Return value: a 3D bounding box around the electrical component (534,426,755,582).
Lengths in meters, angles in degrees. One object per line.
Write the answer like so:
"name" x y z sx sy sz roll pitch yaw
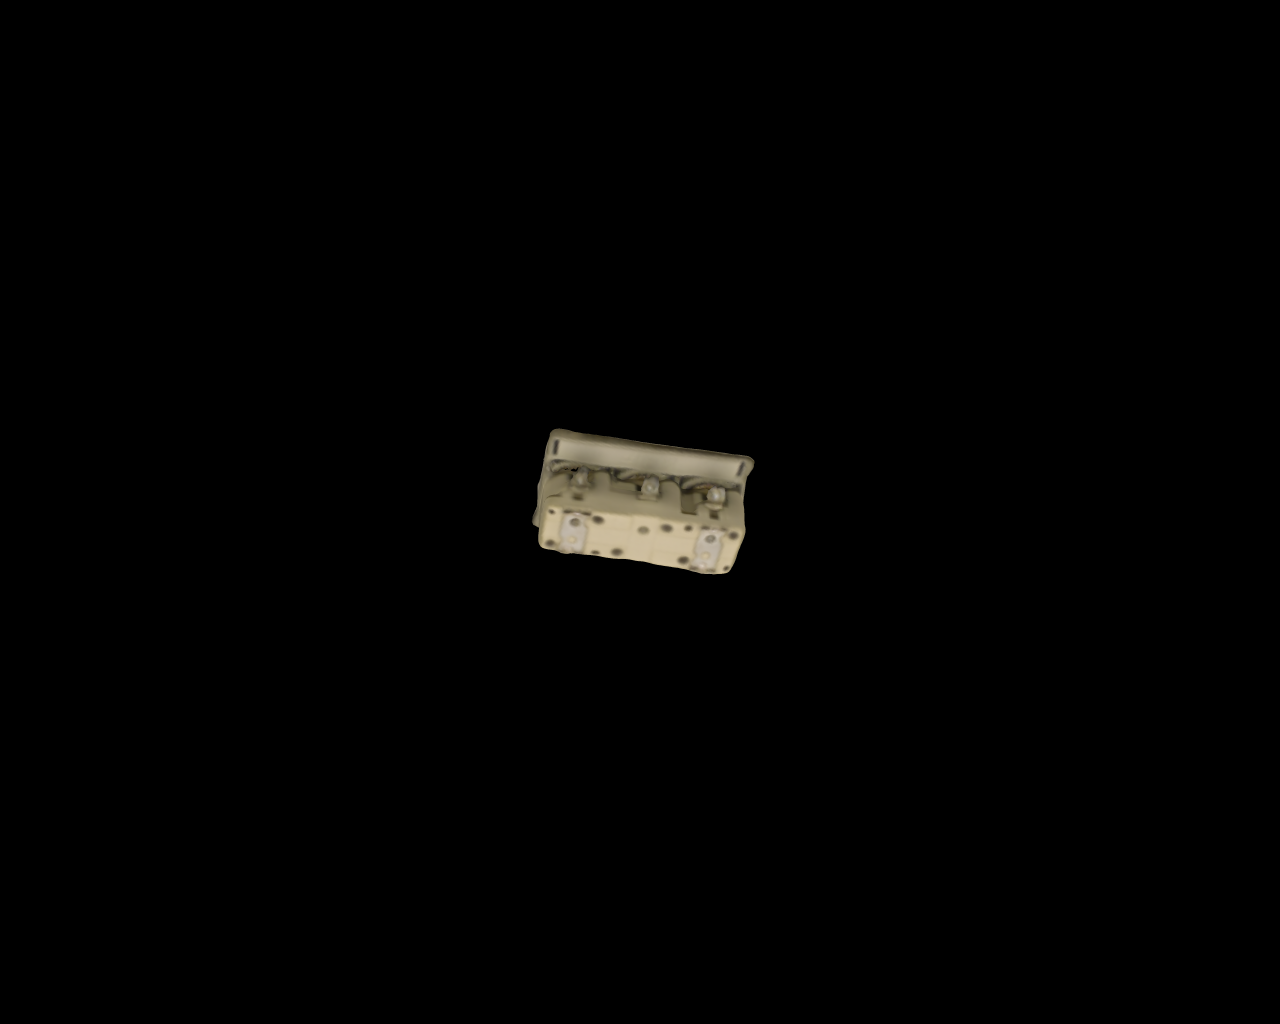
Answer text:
"electrical component" 0.001 -0.003 0.650 0.121 0.063 0.078 9 -46 -8
